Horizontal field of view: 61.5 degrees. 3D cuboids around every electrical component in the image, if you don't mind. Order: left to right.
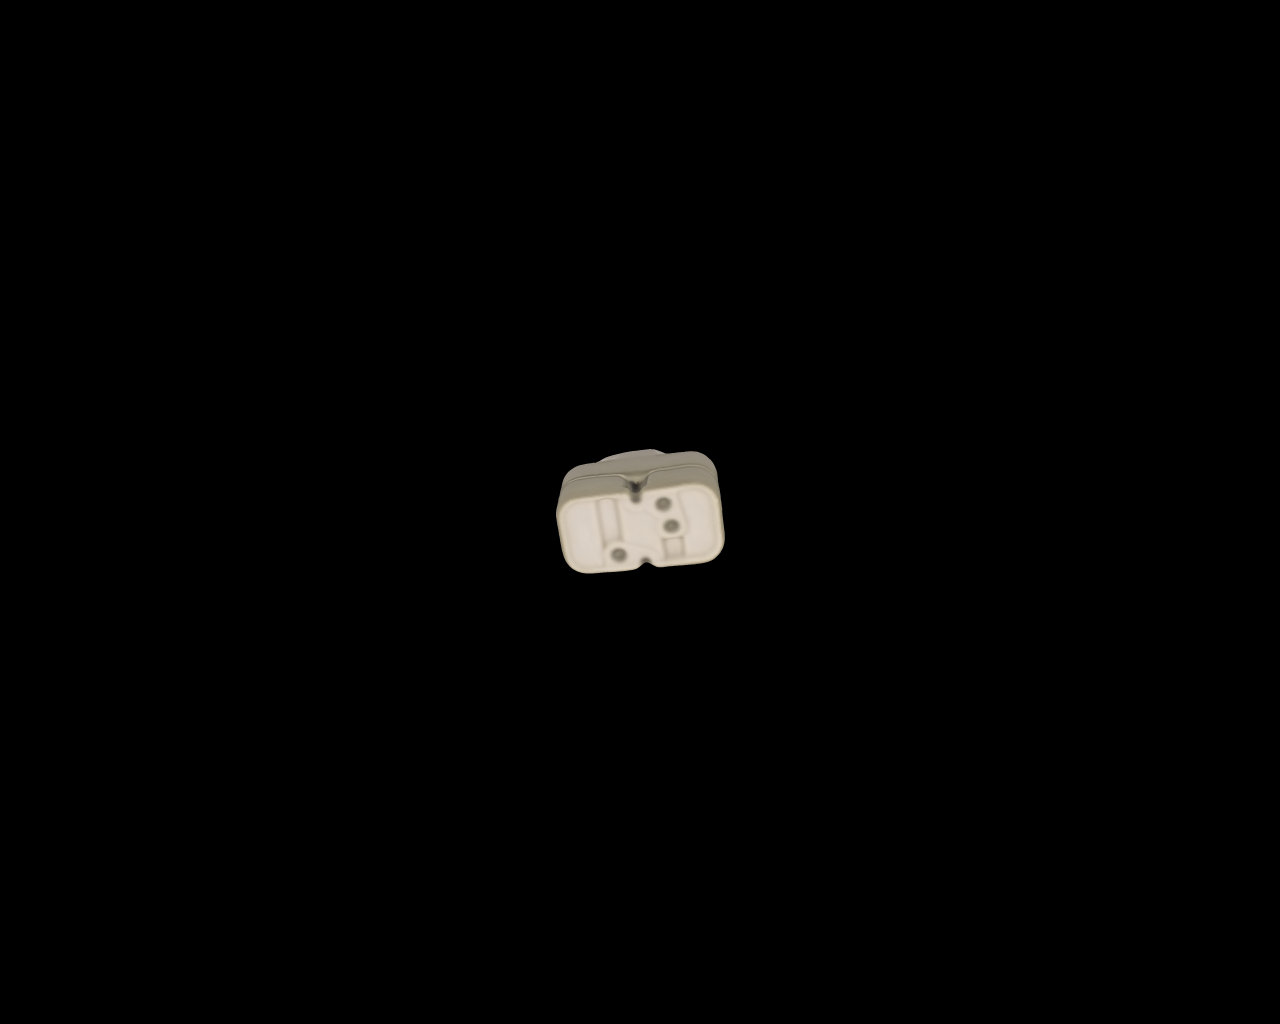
[{"bbox_3d":[0.001,-0.003,0.650,0.095,0.053,0.059,-6,27,3],"label":"electrical component"}]
